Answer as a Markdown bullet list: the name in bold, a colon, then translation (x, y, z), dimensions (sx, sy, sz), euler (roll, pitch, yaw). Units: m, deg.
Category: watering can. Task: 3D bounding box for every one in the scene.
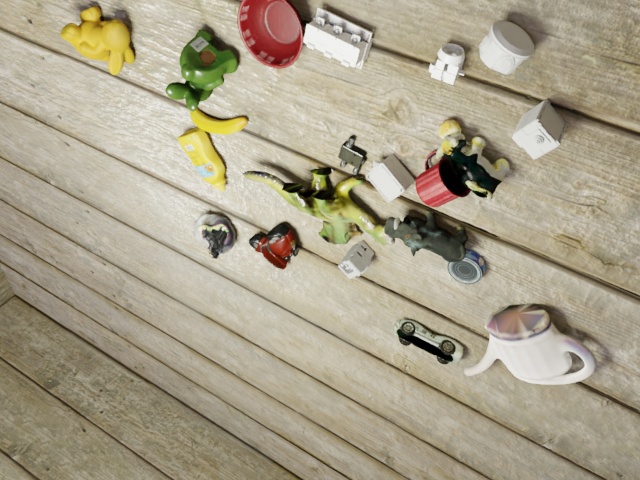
- **watering can**: translation (0.466, 0.264, 1.241), dimensions (0.345, 0.106, 0.222), euler (-13, 116, 43)

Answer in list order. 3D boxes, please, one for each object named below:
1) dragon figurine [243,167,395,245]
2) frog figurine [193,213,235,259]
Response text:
- **dragon figurine**: translation (0.004, -0.066, 1.312), dimensions (0.412, 0.124, 0.237), euler (14, 142, 30)
- **frog figurine**: translation (-0.335, -0.024, 1.629), dimensions (0.136, 0.123, 0.161), euler (47, 176, -21)
